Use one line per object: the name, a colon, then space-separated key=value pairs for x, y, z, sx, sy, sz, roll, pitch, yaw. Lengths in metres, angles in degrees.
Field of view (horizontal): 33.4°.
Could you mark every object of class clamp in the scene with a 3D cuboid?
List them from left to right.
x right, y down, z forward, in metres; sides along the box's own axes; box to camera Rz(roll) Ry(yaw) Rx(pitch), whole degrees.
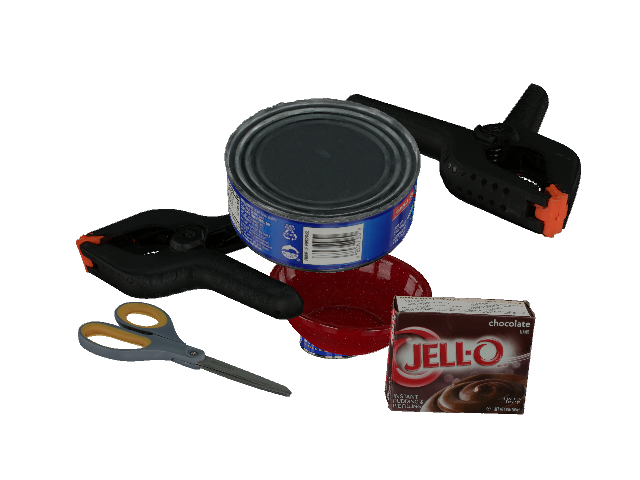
clamp: x=-0.079 y=0.002 z=0.738 sx=0.171 sy=0.039 sz=0.120 roll=7 pitch=35 yaw=15
clamp: x=0.108 y=-0.063 z=0.741 sx=0.164 sy=0.036 sz=0.210 roll=-3 pitch=29 yaw=-8

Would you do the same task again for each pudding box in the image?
pudding box: x=0.112 y=0.092 z=0.863 sx=0.113 sy=0.090 sz=0.039 roll=1 pitch=24 yaw=-2

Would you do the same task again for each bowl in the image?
bowl: x=0.028 y=0.066 z=1.063 sx=0.162 sy=0.055 sz=0.162 roll=4 pitch=29 yaw=-2

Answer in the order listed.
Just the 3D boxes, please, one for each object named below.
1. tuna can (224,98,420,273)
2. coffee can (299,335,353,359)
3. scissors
tuna can: x=0.001 y=-0.025 z=0.476 sx=0.086 sy=0.034 sz=0.086 roll=1 pitch=42 yaw=-1
coffee can: x=0.021 y=0.083 z=1.512 sx=0.103 sy=0.140 sz=0.103 roll=0 pitch=21 yaw=0
scissors: x=-0.118 y=0.095 z=0.970 sx=0.202 sy=0.016 sz=0.096 roll=10 pitch=28 yaw=5
